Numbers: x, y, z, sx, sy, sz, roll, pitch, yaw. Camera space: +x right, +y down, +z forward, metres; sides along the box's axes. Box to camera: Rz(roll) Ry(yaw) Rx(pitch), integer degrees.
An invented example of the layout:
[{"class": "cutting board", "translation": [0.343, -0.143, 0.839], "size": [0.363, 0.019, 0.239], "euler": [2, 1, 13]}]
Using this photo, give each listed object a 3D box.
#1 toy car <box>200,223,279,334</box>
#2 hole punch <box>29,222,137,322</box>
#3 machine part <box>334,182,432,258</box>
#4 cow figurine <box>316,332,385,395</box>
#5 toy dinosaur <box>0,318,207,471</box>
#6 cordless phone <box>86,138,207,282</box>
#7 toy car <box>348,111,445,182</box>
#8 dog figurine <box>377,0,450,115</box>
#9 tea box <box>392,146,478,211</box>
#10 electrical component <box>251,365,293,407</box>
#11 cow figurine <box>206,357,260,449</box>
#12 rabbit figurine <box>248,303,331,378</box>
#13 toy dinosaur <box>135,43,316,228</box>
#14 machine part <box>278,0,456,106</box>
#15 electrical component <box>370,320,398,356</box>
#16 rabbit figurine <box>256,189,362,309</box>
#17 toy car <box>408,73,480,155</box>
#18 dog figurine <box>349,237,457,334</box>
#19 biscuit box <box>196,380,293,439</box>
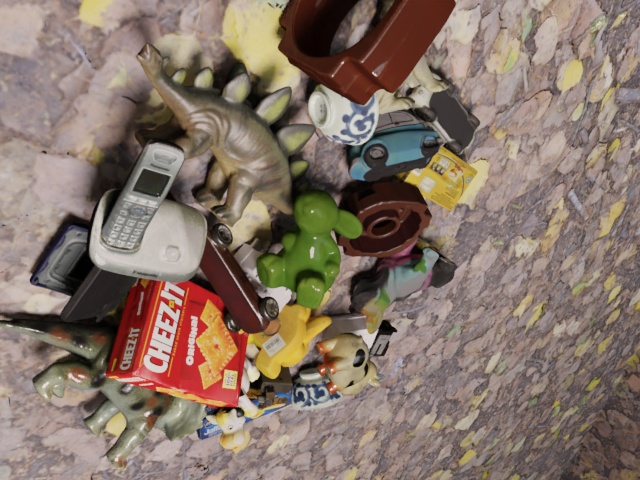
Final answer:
[{"class": "toy car", "translation": [-0.141, 0.058, 0.837], "size": [0.202, 0.089, 0.053], "euler": [59, 32, -12]}, {"class": "hole punch", "translation": [-0.317, 0.043, 0.744], "size": [0.142, 0.092, 0.115], "euler": [-55, 165, 7]}, {"class": "machine part", "translation": [0.111, -0.035, 0.975], "size": [0.179, 0.056, 0.179], "euler": [-12, 147, -8]}, {"class": "cow figurine", "translation": [0.063, 0.250, 1.073], "size": [0.127, 0.086, 0.194], "euler": [-20, 142, -11]}, {"class": "toy dinosaur", "translation": [-0.308, 0.211, 0.842], "size": [0.192, 0.131, 0.404], "euler": [-41, 132, -24]}, {"class": "cordless phone", "translation": [-0.189, -0.039, 0.658], "size": [0.146, 0.089, 0.184], "euler": [15, 126, -38]}, {"class": "toy car", "translation": [0.117, -0.163, 0.889], "size": [0.162, 0.103, 0.109], "euler": [-15, 171, 0]}, {"class": "dog figurine", "translation": [0.094, -0.298, 0.805], "size": [0.172, 0.121, 0.190], "euler": [-32, 120, -19]}, {"class": "tea box", "translation": [0.210, -0.131, 1.014], "size": [0.169, 0.068, 0.098], "euler": [23, 106, -45]}, {"class": "electrical component", "translation": [-0.098, 0.275, 1.053], "size": [0.078, 0.102, 0.045], "euler": [7, 119, -26]}, {"class": "cow figurine", "translation": [-0.160, 0.280, 0.964], "size": [0.068, 0.167, 0.098], "euler": [-18, 130, 13]}, {"class": "rabbit figurine", "translation": [-0.065, 0.179, 1.018], "size": [0.162, 0.122, 0.173], "euler": [-45, 151, -15]}, {"class": "toy dinosaur", "translation": [-0.099, -0.117, 0.772], "size": [0.198, 0.105, 0.470], "euler": [-47, 147, -6]}, {"class": "machine part", "translation": [0.056, -0.289, 0.693], "size": [0.087, 0.201, 0.201], "euler": [25, 103, -46]}, {"class": "electrical component", "translation": [0.114, 0.237, 1.218], "size": [0.074, 0.048, 0.119], "euler": [16, 107, -42]}, {"class": "rabbit figurine", "translation": [-0.002, -0.003, 0.837], "size": [0.159, 0.121, 0.170], "euler": [-27, 138, -44]}, {"class": "toy car", "translation": [0.227, -0.225, 0.972], "size": [0.201, 0.056, 0.073], "euler": [31, 92, -47]}, {"class": "dog figurine", "translation": [0.161, 0.095, 1.115], "size": [0.219, 0.109, 0.191], "euler": [-51, 138, 11]}, {"class": "biscuit box", "translation": [-0.155, 0.322, 1.064], "size": [0.203, 0.063, 0.059], "euler": [-14, 127, -29]}]
